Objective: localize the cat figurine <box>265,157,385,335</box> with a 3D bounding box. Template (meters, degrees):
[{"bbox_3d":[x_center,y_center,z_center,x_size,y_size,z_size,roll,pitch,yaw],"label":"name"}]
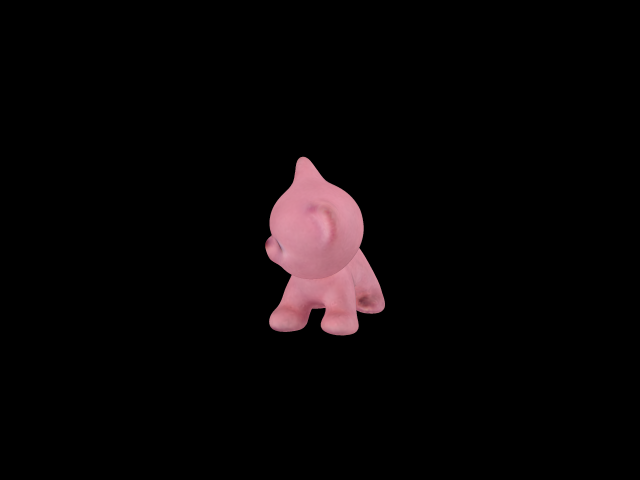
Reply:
[{"bbox_3d":[0.004,0.001,0.400,0.067,0.118,0.128,2,7,18],"label":"cat figurine"}]
